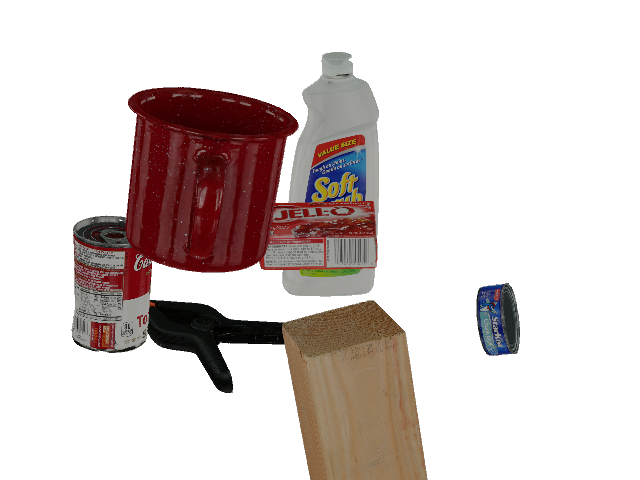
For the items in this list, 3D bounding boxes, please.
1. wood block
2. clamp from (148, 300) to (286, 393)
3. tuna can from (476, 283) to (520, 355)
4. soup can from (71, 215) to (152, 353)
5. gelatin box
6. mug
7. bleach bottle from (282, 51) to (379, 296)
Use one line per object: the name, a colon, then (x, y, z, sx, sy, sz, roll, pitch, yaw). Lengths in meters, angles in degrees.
wood block: (0.034, 0.170, 0.945, 0.090, 0.206, 0.091, -14, 19, -13)
clamp: (-0.137, 0.115, 1.259, 0.210, 0.036, 0.164, 14, 24, 24)
tuna can: (0.214, 0.095, 1.284, 0.034, 0.086, 0.086, -8, -3, 21)
soup can: (-0.181, 0.038, 0.923, 0.068, 0.102, 0.068, 6, 20, -2)
gelatin box: (-0.002, -0.005, 0.813, 0.089, 0.030, 0.073, -1, 22, 2)
mug: (-0.062, -0.029, 0.583, 0.093, 0.081, 0.117, 6, 21, -12)
bleach bottle: (0.009, -0.067, 1.095, 0.102, 0.251, 0.068, 0, 25, 1)
